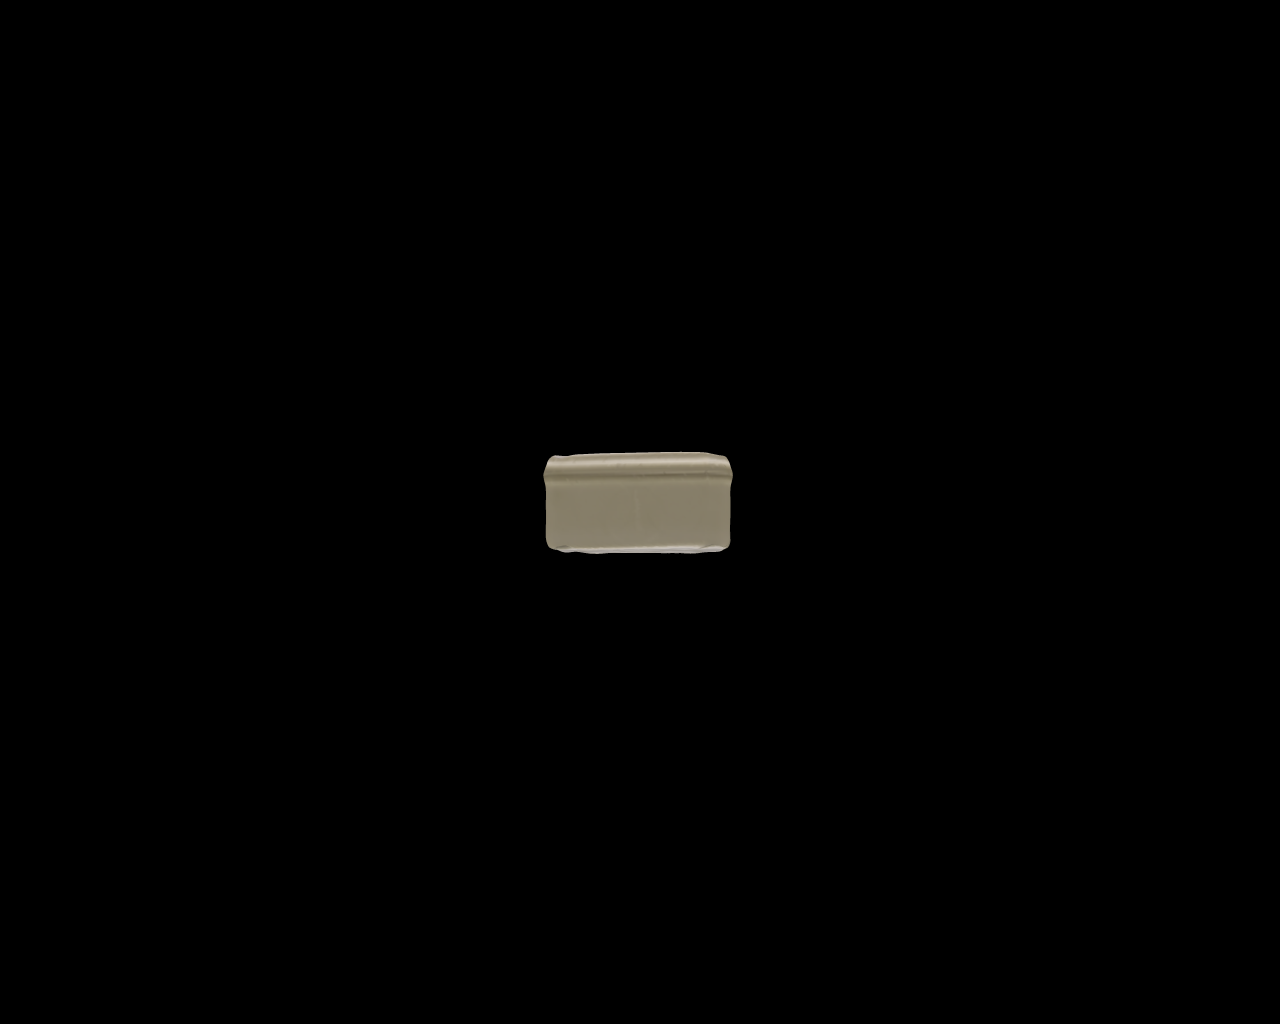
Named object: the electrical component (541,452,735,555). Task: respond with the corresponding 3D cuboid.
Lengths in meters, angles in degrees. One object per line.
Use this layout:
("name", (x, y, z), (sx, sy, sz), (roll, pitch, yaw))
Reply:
("electrical component", (0.001, -0.003, 0.650), (0.109, 0.056, 0.108), (0, -3, 2))
